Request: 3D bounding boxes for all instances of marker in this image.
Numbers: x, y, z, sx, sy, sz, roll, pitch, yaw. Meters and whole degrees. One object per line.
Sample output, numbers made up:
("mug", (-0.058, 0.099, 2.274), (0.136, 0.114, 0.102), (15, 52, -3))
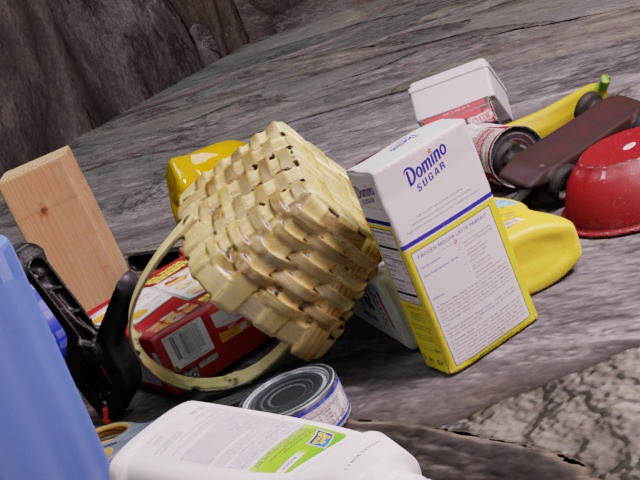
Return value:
("marker", (0.219, -0.052, 1.102), (0.020, 0.020, 0.120), (-8, 22, 42))

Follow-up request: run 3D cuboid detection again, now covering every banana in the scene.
("banana", (0.257, -0.140, 1.253), (0.198, 0.069, 0.037), (-27, 55, 25))

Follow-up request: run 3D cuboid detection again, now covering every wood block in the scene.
("wood block", (-0.317, -0.003, 1.356), (0.091, 0.206, 0.090), (-24, 16, -2))

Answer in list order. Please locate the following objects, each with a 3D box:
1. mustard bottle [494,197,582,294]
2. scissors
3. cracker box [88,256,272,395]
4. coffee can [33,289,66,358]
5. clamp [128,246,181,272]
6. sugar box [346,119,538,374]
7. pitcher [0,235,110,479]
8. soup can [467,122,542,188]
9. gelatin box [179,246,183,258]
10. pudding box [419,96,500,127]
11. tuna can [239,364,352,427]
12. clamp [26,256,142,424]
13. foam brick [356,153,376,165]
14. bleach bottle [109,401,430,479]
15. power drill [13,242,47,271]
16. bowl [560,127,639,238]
("mustard bottle", (0.152, -0.002, 0.969), (0.096, 0.058, 0.192), (-26, 17, -8))
("scissors", (-0.143, 0.171, 0.913), (0.202, 0.016, 0.096), (-17, 20, 23))
("cracker box", (-0.138, 0.081, 1.091), (0.164, 0.072, 0.214), (-32, 17, -30))
("coffee can", (-0.351, 0.121, 1.199), (0.140, 0.103, 0.103), (-34, 19, -32))
("clamp", (-0.151, 0.020, 1.345), (0.210, 0.036, 0.165), (-25, 25, -8))
("sugar box", (0.095, 0.005, 0.818), (0.093, 0.176, 0.048), (-30, 17, -22))
("pitcher", (-0.252, 0.123, 0.807), (0.149, 0.243, 0.145), (-15, 14, 7))
("soup can", (0.195, -0.096, 1.186), (0.068, 0.068, 0.102), (-28, 16, -13))
("gelatin box", (-0.113, 0.019, 1.266), (0.089, 0.030, 0.073), (-30, 48, -19))
("pudding box", (0.176, -0.136, 1.319), (0.090, 0.039, 0.113), (-19, -7, 12))
("tuna can", (-0.021, 0.132, 0.833), (0.086, 0.034, 0.086), (-21, 17, 6))
("clamp", (-0.197, 0.092, 0.975), (0.120, 0.171, 0.039), (2, 30, 36))
("foam brick", (0.086, -0.078, 1.309), (0.051, 0.053, 0.078), (-26, 17, -10))
("bleach bottle", (-0.029, 0.162, 0.709), (0.251, 0.068, 0.102), (-2, 28, 46))
("power drill", (-0.292, 0.115, 0.991), (0.057, 0.187, 0.184), (-10, 22, 43))
("bowl", (0.290, -0.063, 0.978), (0.162, 0.055, 0.162), (-22, 17, 7))
